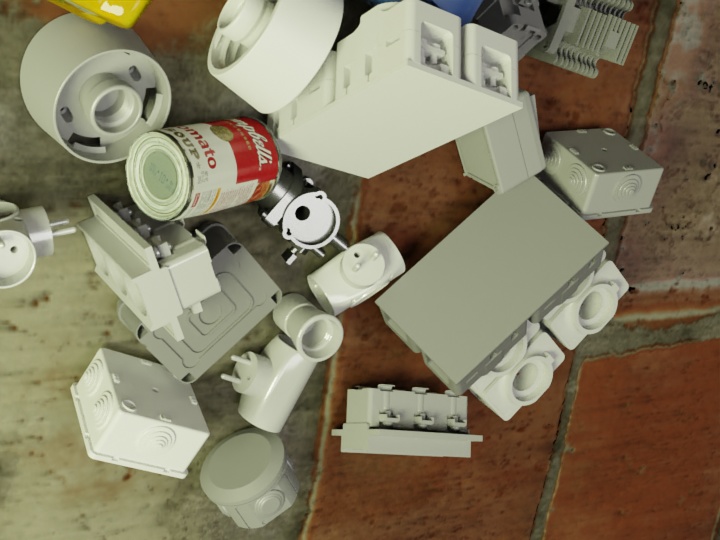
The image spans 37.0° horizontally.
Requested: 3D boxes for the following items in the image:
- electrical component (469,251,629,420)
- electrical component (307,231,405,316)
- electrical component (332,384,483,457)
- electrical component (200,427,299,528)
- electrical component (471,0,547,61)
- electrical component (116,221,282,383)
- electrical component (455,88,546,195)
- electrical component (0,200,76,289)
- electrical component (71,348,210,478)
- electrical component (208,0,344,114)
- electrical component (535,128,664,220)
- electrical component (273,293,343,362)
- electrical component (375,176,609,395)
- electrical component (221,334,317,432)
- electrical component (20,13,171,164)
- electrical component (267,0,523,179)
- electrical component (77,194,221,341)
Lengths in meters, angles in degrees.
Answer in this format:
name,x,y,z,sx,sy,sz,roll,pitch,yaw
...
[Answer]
name,x,y,z,sx,sy,sz,roll,pitch,yaw
electrical component,0.171,0.047,1.066,0.186,0.060,0.105,-47,127,-4
electrical component,0.000,0.000,0.935,0.077,0.079,0.044,-32,85,-15
electrical component,0.046,0.145,1.030,0.121,0.079,0.063,9,78,-34
electrical component,-0.097,0.185,0.959,0.080,0.080,0.051,-35,130,-13
electrical component,0.126,-0.214,0.909,0.042,0.063,0.081,7,149,-33
electrical component,-0.132,0.025,0.877,0.113,0.057,0.078,-43,126,-7
electrical component,0.122,-0.127,0.956,0.061,0.062,0.096,-31,124,-16
electrical component,-0.246,-0.025,0.774,0.079,0.077,0.044,-14,118,-26
electrical component,-0.176,0.114,0.867,0.100,0.099,0.048,22,112,-36
electrical component,-0.070,-0.177,0.794,0.060,0.108,0.108,29,95,-31
electrical component,0.223,-0.093,1.010,0.100,0.099,0.048,-7,128,-28
electrical component,-0.048,0.047,0.932,0.044,0.065,0.044,-12,116,-26
electrical component,0.120,0.012,0.982,0.186,0.105,0.060,-42,160,-8
electrical component,-0.085,0.095,0.946,0.079,0.043,0.077,23,98,-36
electrical component,-0.190,-0.130,0.783,0.099,0.064,0.099,-23,135,-25
electrical component,0.020,-0.135,0.819,0.105,0.186,0.060,13,71,-34
electrical component,-0.157,-0.009,0.807,0.063,0.121,0.078,-27,123,-21
